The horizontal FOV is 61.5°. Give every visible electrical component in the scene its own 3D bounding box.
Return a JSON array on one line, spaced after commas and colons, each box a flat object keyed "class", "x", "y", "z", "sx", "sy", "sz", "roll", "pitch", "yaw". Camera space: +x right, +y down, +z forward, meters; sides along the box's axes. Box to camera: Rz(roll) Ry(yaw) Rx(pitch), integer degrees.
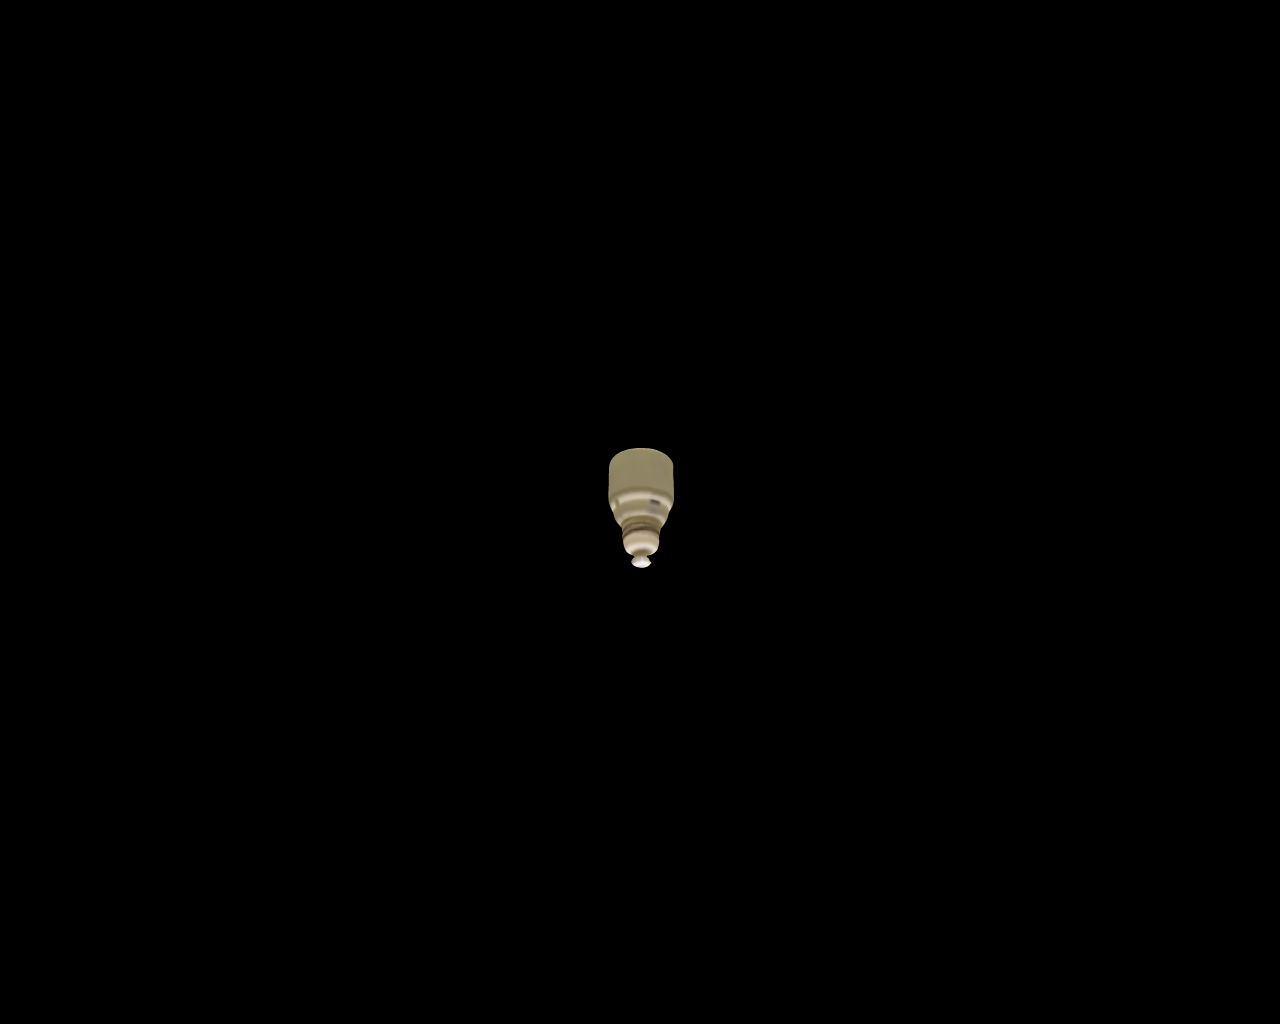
[{"class": "electrical component", "x": 0.001, "y": -0.003, "z": 0.650, "sx": 0.040, "sy": 0.078, "sz": 0.040, "roll": 0, "pitch": -27, "yaw": 0}]
